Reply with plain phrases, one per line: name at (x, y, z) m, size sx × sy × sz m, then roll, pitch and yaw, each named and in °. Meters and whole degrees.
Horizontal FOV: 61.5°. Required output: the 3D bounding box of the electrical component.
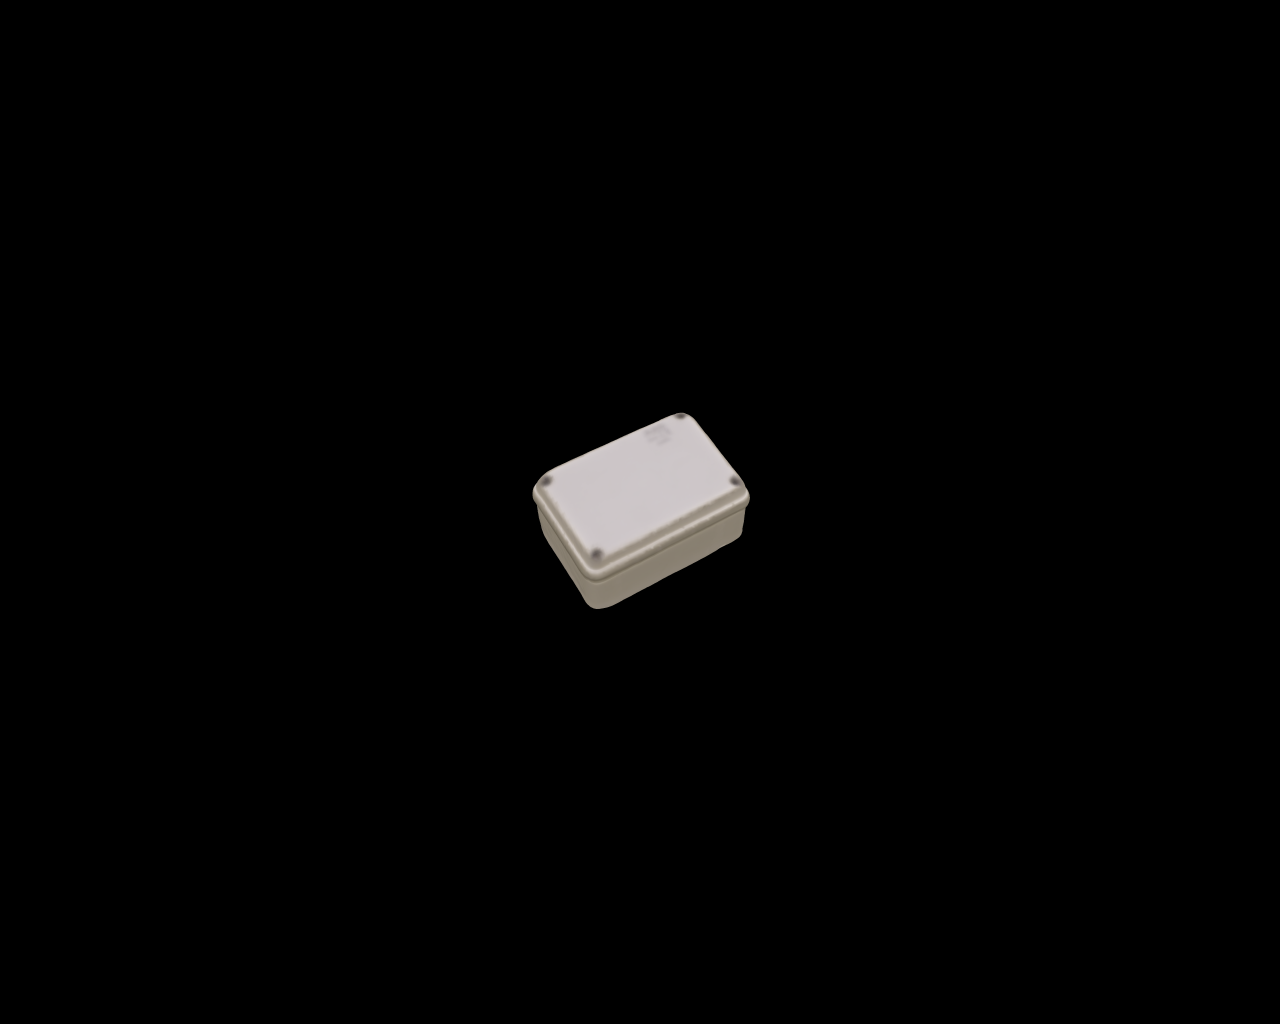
electrical component at (0.001, -0.003, 0.650) m, size 0.113 × 0.078 × 0.057 m, roll -26°, pitch -30°, yaw -16°
